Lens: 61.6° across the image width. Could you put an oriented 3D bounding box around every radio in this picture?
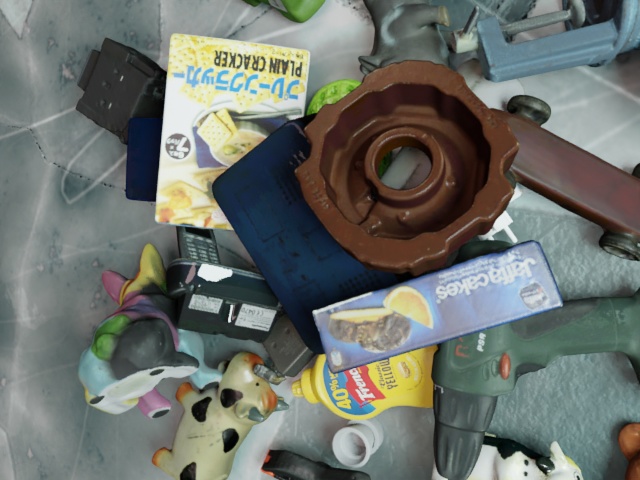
[{"bbox_3d":[-0.001,-0.002,0.561,0.131,0.073,0.229,-29,95,25],"label":"radio"}]

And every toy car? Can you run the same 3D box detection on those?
[{"bbox_3d":[0.231,-0.056,0.492,0.202,0.053,0.089,25,91,-4],"label":"toy car"}]

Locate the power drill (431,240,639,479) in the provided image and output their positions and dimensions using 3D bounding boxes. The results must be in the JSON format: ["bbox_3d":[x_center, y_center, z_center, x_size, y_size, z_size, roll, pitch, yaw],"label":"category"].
[{"bbox_3d":[0.210,0.115,0.503,0.207,0.086,0.232,-2,82,19],"label":"power drill"}]

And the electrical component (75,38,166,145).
[{"bbox_3d":[-0.277,-0.209,0.752,0.134,0.058,0.115,34,102,20],"label":"electrical component"}]

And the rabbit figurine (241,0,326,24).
[{"bbox_3d":[-0.045,-0.366,0.605,0.121,0.159,0.170,30,88,31],"label":"rabbit figurine"}]

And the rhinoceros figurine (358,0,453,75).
[{"bbox_3d":[0.089,-0.213,0.575,0.112,0.073,0.190,-12,86,23],"label":"rhinoceros figurine"}]

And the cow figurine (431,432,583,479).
[{"bbox_3d":[0.193,0.234,0.529,0.167,0.098,0.068,-10,122,30],"label":"cow figurine"}]

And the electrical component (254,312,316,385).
[{"bbox_3d":[-0.036,0.125,0.640,0.102,0.045,0.078,-43,54,13],"label":"electrical component"}]

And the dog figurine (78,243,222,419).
[{"bbox_3d":[-0.221,0.094,0.649,0.108,0.191,0.219,-35,58,4],"label":"dog figurine"}]

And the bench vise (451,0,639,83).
[{"bbox_3d":[0.242,-0.179,0.468,0.241,0.128,0.223,-11,78,5],"label":"bench vise"}]

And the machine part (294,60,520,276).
[{"bbox_3d":[0.070,-0.058,0.448,0.179,0.056,0.179,-4,72,12],"label":"machine part"}]

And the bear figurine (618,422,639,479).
[{"bbox_3d":[0.296,0.273,0.463,0.120,0.132,0.195,13,104,43],"label":"bear figurine"}]

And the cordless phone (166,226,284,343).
[{"bbox_3d":[-0.117,0.031,0.667,0.088,0.146,0.184,-64,27,22],"label":"cordless phone"}]

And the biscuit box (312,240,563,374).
[{"bbox_3d":[0.099,0.060,0.470,0.203,0.062,0.059,-21,77,15],"label":"biscuit box"}]

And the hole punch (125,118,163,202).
[{"bbox_3d":[-0.186,-0.100,0.697,0.116,0.092,0.142,3,89,21],"label":"hole punch"}]

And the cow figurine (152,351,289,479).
[{"bbox_3d":[-0.122,0.229,0.676,0.127,0.085,0.194,28,100,27],"label":"cow figurine"}]

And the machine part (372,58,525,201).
[{"bbox_3d":[0.126,-0.089,0.523,0.079,0.079,0.243,30,76,21],"label":"machine part"}]
